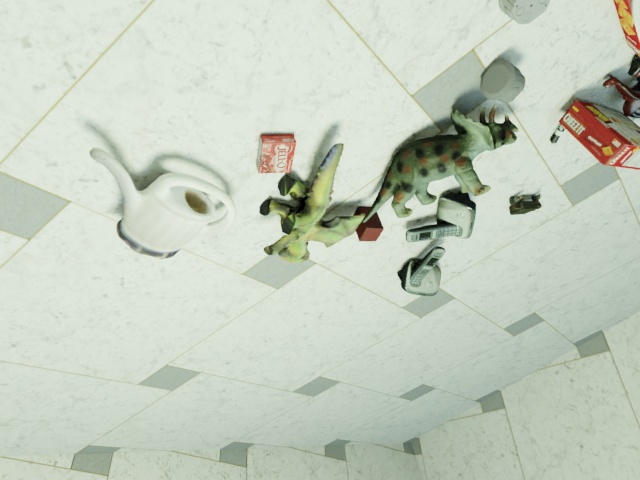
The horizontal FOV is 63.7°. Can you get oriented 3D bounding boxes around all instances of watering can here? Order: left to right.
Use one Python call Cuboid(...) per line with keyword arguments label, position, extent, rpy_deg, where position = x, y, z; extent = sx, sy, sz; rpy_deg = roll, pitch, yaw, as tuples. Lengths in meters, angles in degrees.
Cuboid(label="watering can", position=(-0.340, -0.068, 1.055), extent=(0.345, 0.106, 0.221), rpy_deg=(22, 129, -42))

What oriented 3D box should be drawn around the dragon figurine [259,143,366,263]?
Cuboid(label="dragon figurine", position=(0.004, -0.062, 1.227), extent=(0.242, 0.124, 0.403), rpy_deg=(8, 140, -43))
